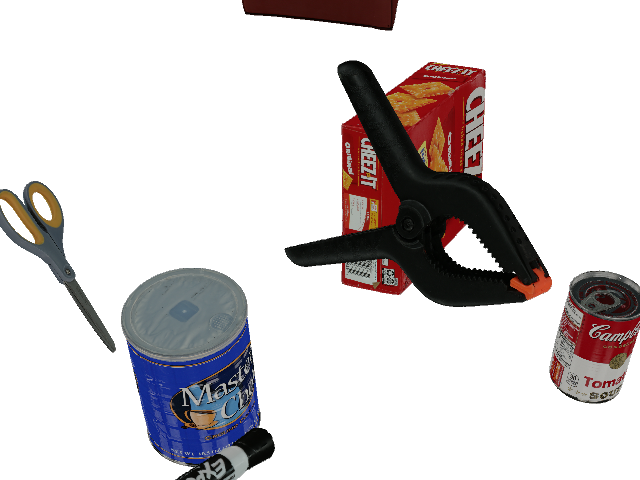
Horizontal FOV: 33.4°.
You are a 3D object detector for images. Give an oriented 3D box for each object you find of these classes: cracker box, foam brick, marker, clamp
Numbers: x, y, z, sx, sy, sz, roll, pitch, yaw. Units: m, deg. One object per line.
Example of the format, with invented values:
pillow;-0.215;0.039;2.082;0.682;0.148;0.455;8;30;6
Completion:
cracker box;0.095;-0.066;1.044;0.072;0.164;0.213;12;29;25
foam brick;0.002;-0.143;0.525;0.078;0.053;0.051;8;-25;9
marker;-0.061;0.124;0.543;0.020;0.020;0.120;0;14;33
clamp;0.069;-0.025;0.744;0.210;0.165;0.036;25;26;33

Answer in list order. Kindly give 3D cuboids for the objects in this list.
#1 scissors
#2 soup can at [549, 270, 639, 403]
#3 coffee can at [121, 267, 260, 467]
scissors;-0.266;0.018;1.119;0.016;0.201;0.096;-27;24;28
soup can;0.248;0.088;0.961;0.068;0.102;0.068;3;35;-2
coffee can;-0.107;0.108;0.907;0.103;0.140;0.103;-2;41;2
